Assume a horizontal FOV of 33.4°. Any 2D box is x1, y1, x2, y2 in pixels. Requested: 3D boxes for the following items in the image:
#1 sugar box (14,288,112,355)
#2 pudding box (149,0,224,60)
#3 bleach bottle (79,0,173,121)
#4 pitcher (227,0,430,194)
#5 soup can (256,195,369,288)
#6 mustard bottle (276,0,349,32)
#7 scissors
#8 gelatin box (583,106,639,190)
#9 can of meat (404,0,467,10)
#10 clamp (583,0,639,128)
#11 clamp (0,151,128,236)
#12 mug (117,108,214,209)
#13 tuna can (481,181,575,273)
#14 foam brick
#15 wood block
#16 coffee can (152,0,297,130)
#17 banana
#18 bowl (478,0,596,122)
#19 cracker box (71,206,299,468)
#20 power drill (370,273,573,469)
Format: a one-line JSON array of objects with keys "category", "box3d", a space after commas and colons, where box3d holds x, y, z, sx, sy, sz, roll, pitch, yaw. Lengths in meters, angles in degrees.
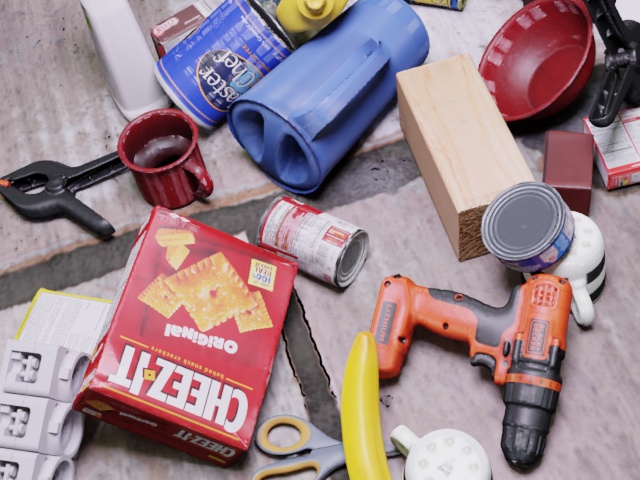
[{"category": "sugar box", "box3d": [-0.227, 0.110, 1.114, 0.176, 0.048, 0.093, 10, 57, 13]}, {"category": "pudding box", "box3d": [-0.148, -0.247, 1.324, 0.113, 0.090, 0.039, -31, 58, -13]}, {"category": "bleach bottle", "box3d": [-0.244, -0.257, 1.248, 0.068, 0.251, 0.103, -28, 55, -10]}, {"category": "pitcher", "box3d": [0.023, -0.178, 1.215, 0.149, 0.145, 0.242, 27, 60, 30]}, {"category": "soup can", "box3d": [-0.007, 0.001, 1.136, 0.102, 0.068, 0.068, 24, 62, 24]}, {"category": "mustard bottle", "box3d": [-0.004, -0.273, 1.204, 0.096, 0.058, 0.191, -31, 11, 8]}, {"category": "scissors", "box3d": [0.024, 0.191, 1.029, 0.201, 0.016, 0.096, -21, 54, -5]}, {"category": "gelatin box", "box3d": [0.337, -0.103, 1.170, 0.073, 0.030, 0.089, -13, 51, 1]}, {"category": "can of meat", "box3d": [0.143, -0.339, 1.330, 0.084, 0.102, 0.057, 13, 58, 16]}, {"category": "clamp", "box3d": [0.326, -0.186, 1.149, 0.036, 0.209, 0.164, -6, 80, 34]}, {"category": "clamp", "box3d": [-0.299, -0.051, 1.245, 0.171, 0.039, 0.120, -7, 48, 11]}, {"category": "mug", "box3d": [-0.166, -0.085, 1.217, 0.117, 0.081, 0.093, 27, 64, 26]}, {"category": "tuna can", "box3d": [0.202, -0.012, 1.034, 0.086, 0.033, 0.086, -18, 54, 27]}, {"category": "foam brick", "box3d": [0.266, -0.071, 1.148, 0.051, 0.053, 0.078, 3, 57, 12]}, {"category": "wood block", "box3d": [0.158, -0.093, 1.159, 0.090, 0.091, 0.206, -17, 54, -3]}, {"category": "coffee can", "box3d": [-0.112, -0.213, 1.256, 0.140, 0.102, 0.103, -39, 54, 12]}, {"category": "banana", "box3d": [0.049, 0.184, 0.981, 0.037, 0.070, 0.198, 12, 51, -35]}, {"category": "bowl", "box3d": [0.254, -0.195, 1.208, 0.162, 0.055, 0.162, -32, 44, 36]}, {"category": "cracker box", "box3d": [-0.126, 0.091, 1.050, 0.164, 0.072, 0.213, 24, 55, -13]}, {"category": "power drill", "box3d": [0.140, 0.113, 1.026, 0.188, 0.057, 0.184, 9, 74, 18]}]
